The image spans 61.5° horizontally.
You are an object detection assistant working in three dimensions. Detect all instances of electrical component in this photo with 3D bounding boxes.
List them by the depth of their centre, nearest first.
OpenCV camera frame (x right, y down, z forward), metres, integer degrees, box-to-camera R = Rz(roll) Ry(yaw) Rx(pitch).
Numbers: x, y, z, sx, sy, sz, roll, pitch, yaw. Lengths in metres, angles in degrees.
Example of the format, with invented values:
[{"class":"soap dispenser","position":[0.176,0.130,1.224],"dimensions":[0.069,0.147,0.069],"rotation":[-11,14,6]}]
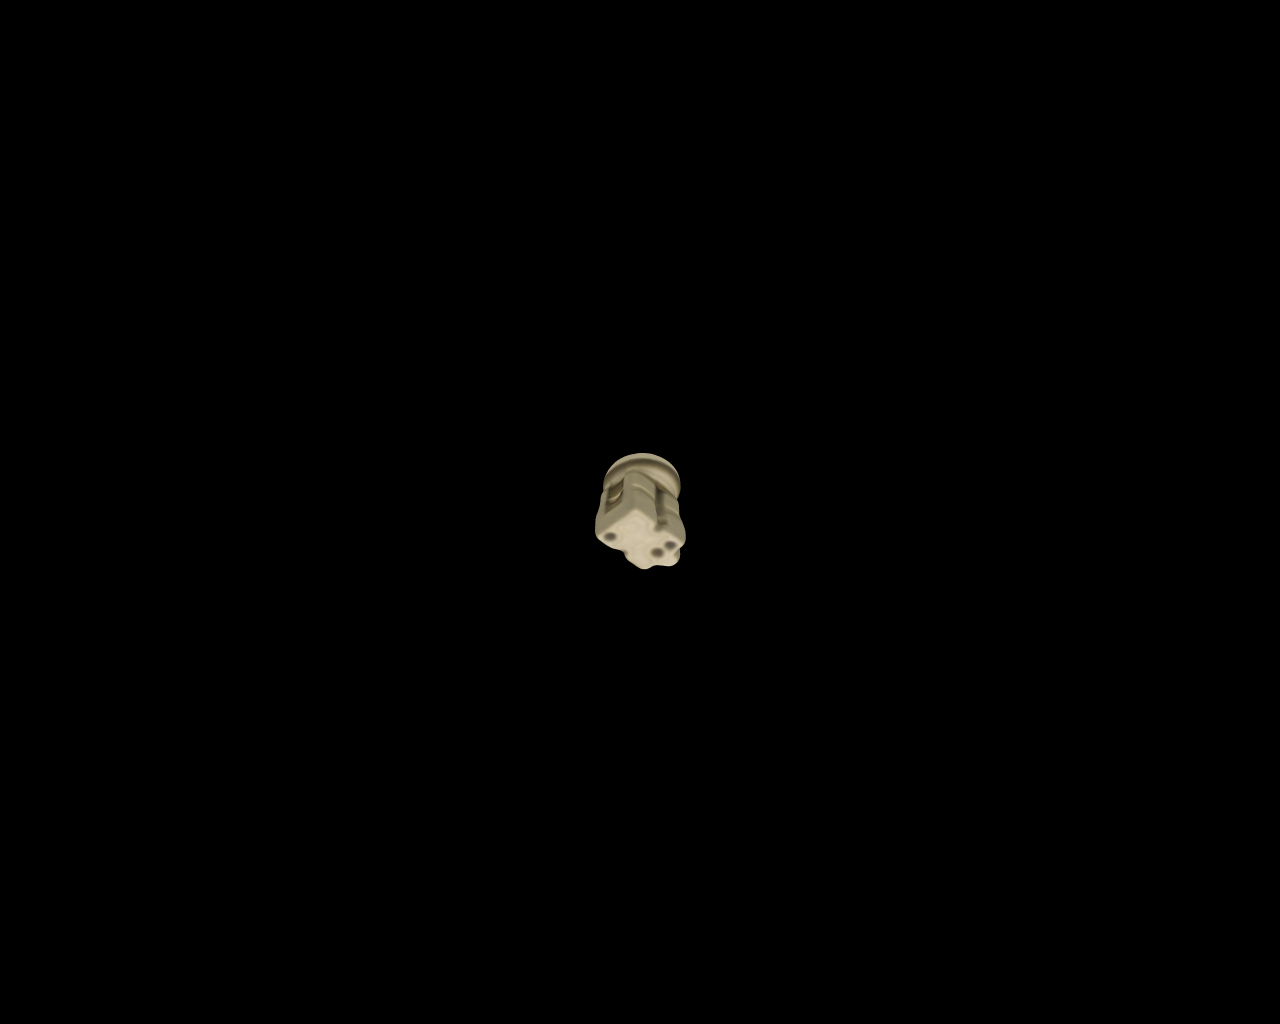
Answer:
[{"class":"electrical component","position":[0.001,-0.003,0.650],"dimensions":[0.048,0.055,0.066],"rotation":[-33,-54,29]}]
